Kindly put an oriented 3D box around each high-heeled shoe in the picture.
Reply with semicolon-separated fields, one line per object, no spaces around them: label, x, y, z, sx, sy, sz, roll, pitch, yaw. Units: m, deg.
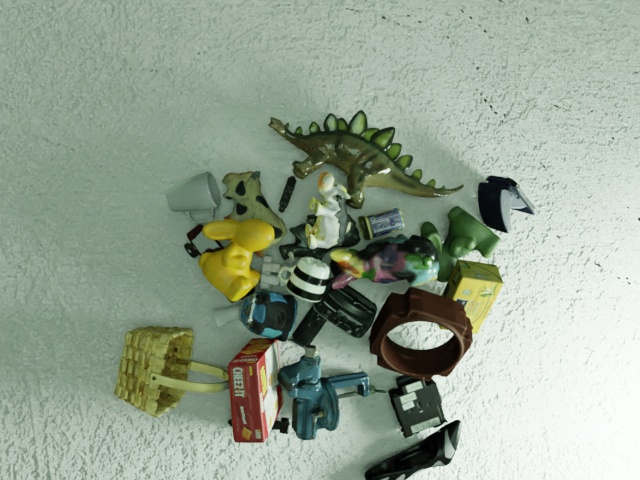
high-heeled shoe;0.215;0.495;1.255;0.145;0.086;0.248;25;103;-17

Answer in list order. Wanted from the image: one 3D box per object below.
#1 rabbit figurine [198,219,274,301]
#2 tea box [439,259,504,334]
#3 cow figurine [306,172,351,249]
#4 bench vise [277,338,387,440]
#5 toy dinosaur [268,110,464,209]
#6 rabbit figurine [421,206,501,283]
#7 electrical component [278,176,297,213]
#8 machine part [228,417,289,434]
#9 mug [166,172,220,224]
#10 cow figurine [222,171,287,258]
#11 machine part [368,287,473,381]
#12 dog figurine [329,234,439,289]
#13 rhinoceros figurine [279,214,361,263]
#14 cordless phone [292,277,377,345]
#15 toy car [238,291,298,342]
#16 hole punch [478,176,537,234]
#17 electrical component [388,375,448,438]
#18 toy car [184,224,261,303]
rabbit figurine;-0.172;0.019;1.154;0.162;0.122;0.173;44;108;11
tea box;0.339;0.131;1.231;0.098;0.068;0.169;7;129;-4
cow figurine;0.027;-0.062;1.150;0.098;0.068;0.167;5;117;-15
bench vise;0.022;0.337;1.229;0.240;0.129;0.223;-2;89;-26
toy dinosaur;0.102;-0.176;1.230;0.471;0.105;0.198;27;86;-10
rabbit figurine;0.308;0.019;1.246;0.159;0.121;0.170;33;104;-12
electrical component;-0.075;-0.107;1.234;0.021;0.094;0.063;19;128;-6
machine part;-0.141;0.425;1.244;0.139;0.084;0.039;9;64;-13
mug;-0.286;-0.090;1.215;0.107;0.081;0.109;-12;100;7
cow figurine;-0.151;-0.072;1.219;0.127;0.085;0.195;-40;92;3
machine part;0.225;0.217;1.210;0.201;0.087;0.200;20;126;-4
dog figurine;0.129;0.054;1.195;0.219;0.192;0.108;-9;100;-27
rhinoceros figurine;-0.003;-0.004;1.244;0.190;0.073;0.112;-14;103;-6
cordless phone;0.032;0.195;1.255;0.146;0.089;0.184;35;100;-6
toy car;-0.130;0.167;1.213;0.103;0.161;0.109;3;81;36
hole punch;0.418;-0.084;1.247;0.092;0.142;0.115;-40;106;1
electrical component;0.229;0.383;1.277;0.115;0.058;0.134;-16;93;-6
toy car;-0.224;0.051;1.231;0.089;0.053;0.202;-40;98;-1
